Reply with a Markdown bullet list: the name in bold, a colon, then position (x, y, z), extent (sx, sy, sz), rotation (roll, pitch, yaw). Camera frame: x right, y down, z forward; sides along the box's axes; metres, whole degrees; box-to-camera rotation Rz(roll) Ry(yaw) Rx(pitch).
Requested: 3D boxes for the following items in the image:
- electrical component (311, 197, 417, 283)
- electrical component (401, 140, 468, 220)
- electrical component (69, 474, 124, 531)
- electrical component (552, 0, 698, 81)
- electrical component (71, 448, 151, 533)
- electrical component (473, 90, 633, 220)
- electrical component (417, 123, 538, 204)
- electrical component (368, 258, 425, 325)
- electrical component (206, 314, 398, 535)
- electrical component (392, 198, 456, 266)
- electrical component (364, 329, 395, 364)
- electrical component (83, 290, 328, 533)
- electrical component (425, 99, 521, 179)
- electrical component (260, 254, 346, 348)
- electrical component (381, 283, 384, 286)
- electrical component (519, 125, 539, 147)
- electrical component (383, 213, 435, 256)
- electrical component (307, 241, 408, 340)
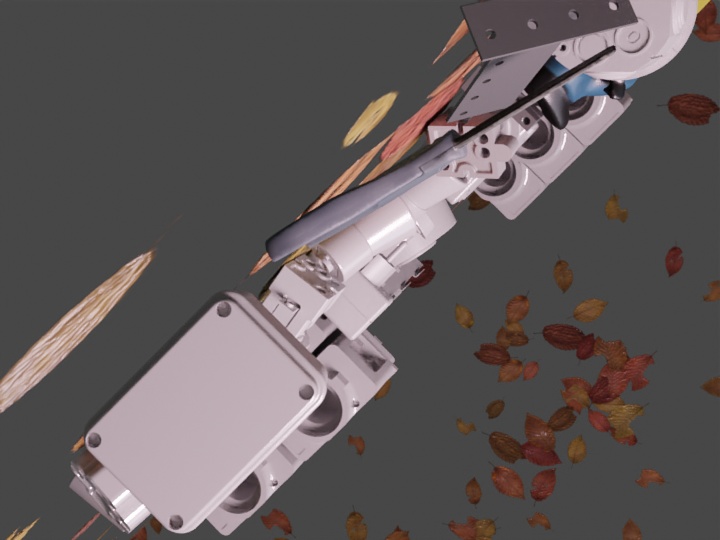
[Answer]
- **electrical component**: position (0.000, -0.022, 0.720), extent (0.065, 0.044, 0.044), rotation (-39, 176, -17)
- **electrical component**: position (0.041, -0.059, 0.787), extent (0.065, 0.044, 0.044), rotation (-41, 179, 21)
- **electrical component**: position (-0.138, 0.131, 0.738), extent (0.108, 0.060, 0.108), rotation (-45, 177, -3)
- **electrical component**: position (0.136, -0.141, 0.575), extent (0.080, 0.080, 0.051), rotation (-46, 171, 27)
- **electrical component**: position (-0.135, 0.119, 0.651), extent (0.057, 0.058, 0.078), rotation (-41, 176, -23)
- **electrical component**: position (0.164, -0.131, 0.995), extent (0.150, 0.089, 0.062), rotation (-46, 177, 28)
- **electrical component**: position (0.091, -0.099, 0.841), extent (0.099, 0.048, 0.100), rotation (-46, 176, 16)
- **electrical component**: position (0.013, 0.006, 1.080), extent (0.078, 0.063, 0.121), rotation (-46, 177, 31)
- **electrical component**: position (-0.076, 0.108, 0.837), extent (0.186, 0.105, 0.060), rotation (-46, 177, 21)
- **electrical component**: position (0.036, -0.041, 0.964), extent (0.099, 0.064, 0.099), rotation (-33, -175, 3)
- **electrical component**: position (-0.047, 0.093, 1.050), extent (0.060, 0.105, 0.186), rotation (-43, 177, -30)
- **electrical component**: position (-0.079, 0.072, 0.566), extent (0.113, 0.078, 0.057), rotation (-45, 180, 3)
- **electrical component**: position (0.078, -0.090, 0.714), extent (0.066, 0.048, 0.055), rotation (5, -146, 28)
- **electrical component**: position (-0.045, 0.025, 0.722), extent (0.055, 0.048, 0.066), rotation (-54, 175, 17)
- **electrical component**: position (-0.031, 0.029, 0.909), extent (0.100, 0.048, 0.099), rotation (-44, 177, -20)
- **electrical component**: position (0.118, -0.121, 0.914), extent (0.055, 0.047, 0.055), rotation (-45, 177, -3)
- **electrical component**: position (0.027, -0.035, 0.887), extent (0.055, 0.048, 0.066), rotation (-37, 177, 0)
- **electrical component**: position (0.000, 0.000, 0.777), extent (0.076, 0.065, 0.047), rotation (-45, 177, 5)
